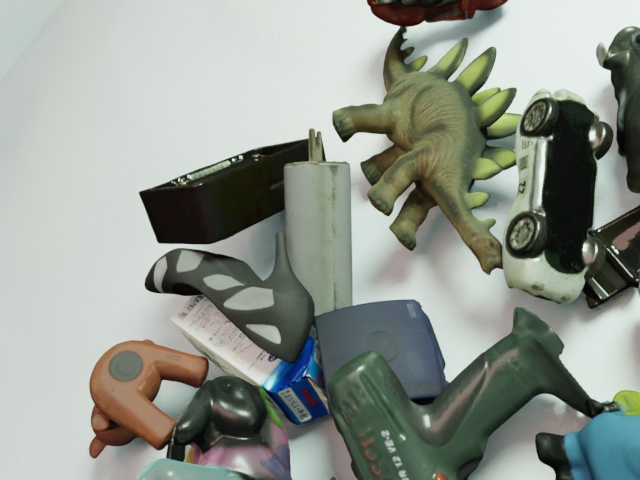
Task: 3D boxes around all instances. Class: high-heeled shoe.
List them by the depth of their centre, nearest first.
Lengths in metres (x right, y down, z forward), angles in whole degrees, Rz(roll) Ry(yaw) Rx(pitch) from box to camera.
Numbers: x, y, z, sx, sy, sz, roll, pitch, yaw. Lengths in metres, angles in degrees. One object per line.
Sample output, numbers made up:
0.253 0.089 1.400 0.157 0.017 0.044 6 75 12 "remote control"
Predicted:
-0.111 0.078 0.599 0.249 0.086 0.145 -18 64 33 "high-heeled shoe"

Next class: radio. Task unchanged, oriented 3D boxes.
-0.102 -0.066 0.683 0.131 0.073 0.229 -1 20 39 "radio"

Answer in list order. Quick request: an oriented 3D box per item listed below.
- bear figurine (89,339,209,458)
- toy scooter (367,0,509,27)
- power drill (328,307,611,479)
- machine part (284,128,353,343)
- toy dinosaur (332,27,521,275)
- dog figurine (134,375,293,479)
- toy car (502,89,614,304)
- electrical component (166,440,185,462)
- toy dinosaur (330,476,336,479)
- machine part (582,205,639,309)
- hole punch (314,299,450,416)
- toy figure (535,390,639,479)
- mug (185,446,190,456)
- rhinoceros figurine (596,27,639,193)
-0.224 0.210 0.666 0.132 0.195 0.120 23 46 4 "bear figurine"
0.148 -0.306 0.669 0.184 0.075 0.135 1 22 8 "toy scooter"
0.129 0.169 0.433 0.207 0.086 0.232 -36 79 9 "power drill"
-0.001 -0.002 0.607 0.079 0.079 0.243 0 94 37 "machine part"
0.124 -0.143 0.636 0.199 0.105 0.472 -28 45 11 "toy dinosaur"
-0.035 0.232 0.453 0.219 0.108 0.191 23 40 10 "dog figurine"
0.210 -0.044 0.479 0.056 0.073 0.201 139 147 -67 "toy car"
-0.151 0.286 0.595 0.048 0.074 0.119 -15 53 31 "electrical component"
-0.090 0.411 0.450 0.405 0.131 0.192 -42 63 -5 "toy dinosaur"
0.281 -0.003 0.474 0.139 0.039 0.084 -35 43 16 "machine part"
0.060 0.119 0.531 0.116 0.092 0.142 -26 48 17 "hole punch"
0.233 0.131 0.324 0.180 0.089 0.082 -21 90 35 "toy figure"
-0.101 0.215 0.598 0.109 0.080 0.107 -31 38 2 "mug"
0.296 -0.128 0.486 0.073 0.112 0.190 -19 34 33 "rhinoceros figurine"
